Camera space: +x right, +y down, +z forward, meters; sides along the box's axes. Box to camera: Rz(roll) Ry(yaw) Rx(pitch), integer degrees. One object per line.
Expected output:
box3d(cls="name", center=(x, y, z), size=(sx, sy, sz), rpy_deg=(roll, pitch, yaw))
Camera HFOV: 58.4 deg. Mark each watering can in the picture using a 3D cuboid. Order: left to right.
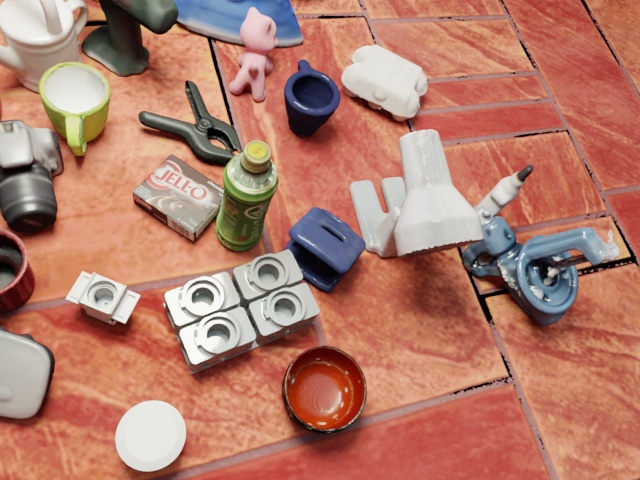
box3d(cls="watering can", center=(-0.411, -0.305, 0.824), size=(0.101, 0.194, 0.173), rpy_deg=(23, 61, -3))

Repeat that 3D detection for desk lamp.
box3d(cls="desk lamp", center=(0.134, -0.048, 0.838), size=(0.118, 0.213, 0.203), rpy_deg=(-8, 67, -19))

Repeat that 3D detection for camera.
box3d(cls="camera", center=(-0.417, -0.082, 0.768), size=(0.143, 0.100, 0.136), rpy_deg=(-14, 69, -21))

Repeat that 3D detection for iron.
box3d(cls="iron", center=(-0.140, -0.431, 0.990), size=(0.258, 0.141, 0.118), rpy_deg=(14, 62, -8))

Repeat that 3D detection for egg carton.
box3d(cls="egg carton", center=(0.116, -0.282, 1.029), size=(0.150, 0.069, 0.107), rpy_deg=(26, 61, -2))

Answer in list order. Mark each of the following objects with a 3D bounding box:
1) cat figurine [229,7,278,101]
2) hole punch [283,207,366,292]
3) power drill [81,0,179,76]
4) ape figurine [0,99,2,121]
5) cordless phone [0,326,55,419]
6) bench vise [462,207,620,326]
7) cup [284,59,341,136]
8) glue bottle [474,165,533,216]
box3d(cls="cat figurine", center=(-0.106, -0.319, 0.959), size=(0.067, 0.117, 0.128), rpy_deg=(11, 62, -9))
box3d(cls="hole punch", center=(0.008, 0.003, 0.849), size=(0.108, 0.091, 0.101), rpy_deg=(36, 61, 4))
box3d(cls="power drill", center=(-0.321, -0.361, 0.868), size=(0.229, 0.208, 0.076), rpy_deg=(32, 61, 2))
box3d(cls="ape figurine", center=(-0.495, -0.200, 0.809), size=(0.078, 0.092, 0.076), rpy_deg=(-27, 74, -25))
box3d(cls="cordless phone", center=(-0.378, 0.128, 0.629), size=(0.148, 0.185, 0.094), rpy_deg=(15, 62, -8))
box3d(cls="bench vise", center=(0.316, 0.027, 0.848), size=(0.207, 0.219, 0.121), rpy_deg=(29, 61, 0))
box3d(cls="cup", center=(-0.024, -0.229, 0.950), size=(0.092, 0.095, 0.117), rpy_deg=(-9, 67, -19))
box3d(cls="glue bottle", center=(0.288, -0.069, 0.914), size=(0.037, 0.173, 0.078), rpy_deg=(44, 62, 8))
